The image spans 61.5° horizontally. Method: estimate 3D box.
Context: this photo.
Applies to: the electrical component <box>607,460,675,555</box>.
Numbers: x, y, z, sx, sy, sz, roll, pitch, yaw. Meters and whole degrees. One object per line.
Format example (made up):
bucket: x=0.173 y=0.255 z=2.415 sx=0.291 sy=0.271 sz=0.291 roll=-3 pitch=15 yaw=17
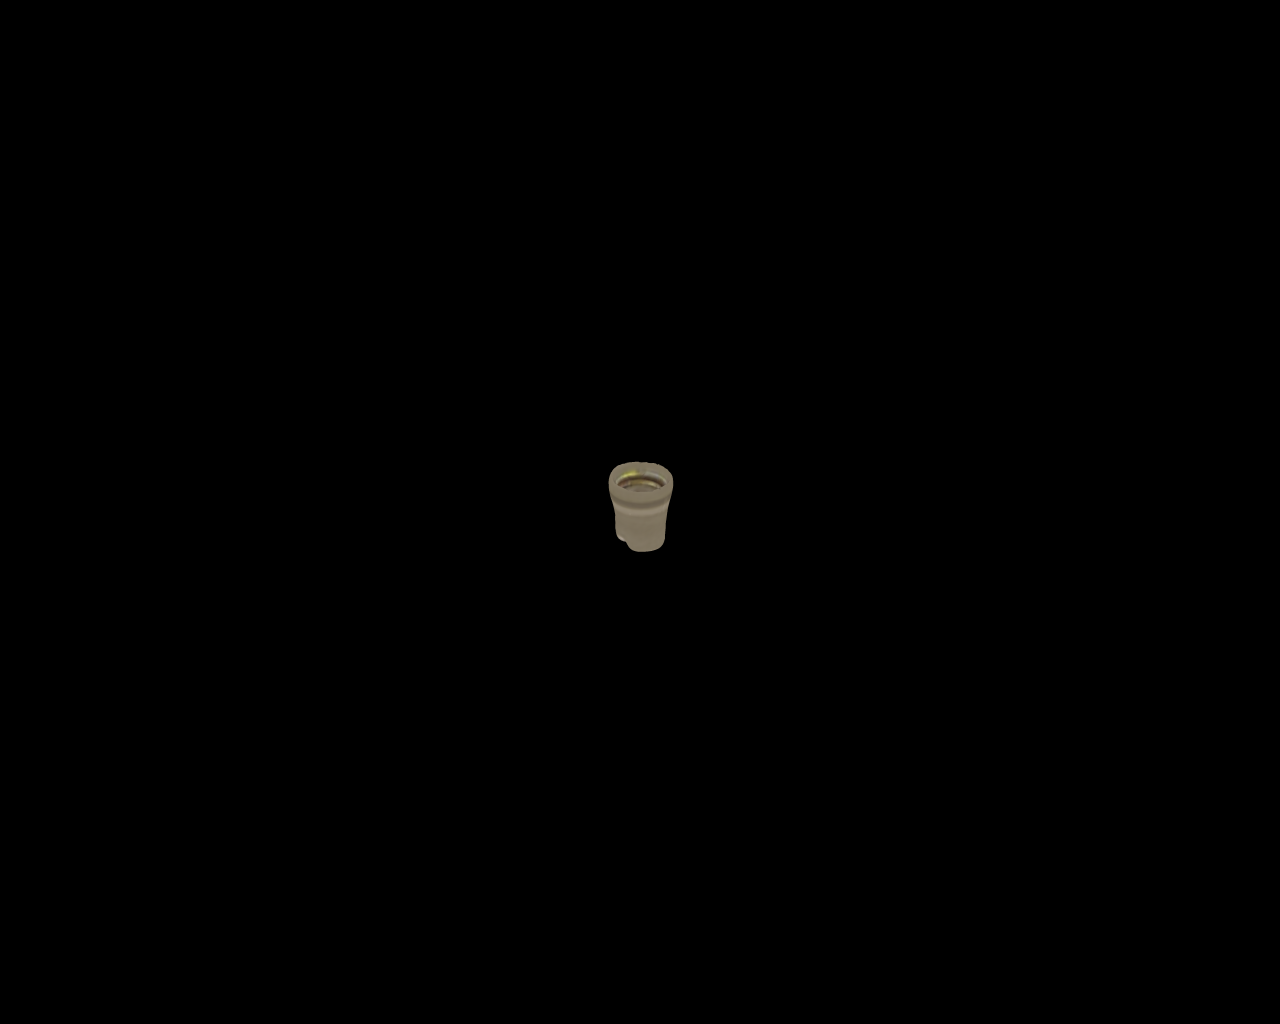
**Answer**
electrical component: x=0.001 y=-0.003 z=0.650 sx=0.040 sy=0.046 sz=0.040 roll=0 pitch=31 yaw=0
